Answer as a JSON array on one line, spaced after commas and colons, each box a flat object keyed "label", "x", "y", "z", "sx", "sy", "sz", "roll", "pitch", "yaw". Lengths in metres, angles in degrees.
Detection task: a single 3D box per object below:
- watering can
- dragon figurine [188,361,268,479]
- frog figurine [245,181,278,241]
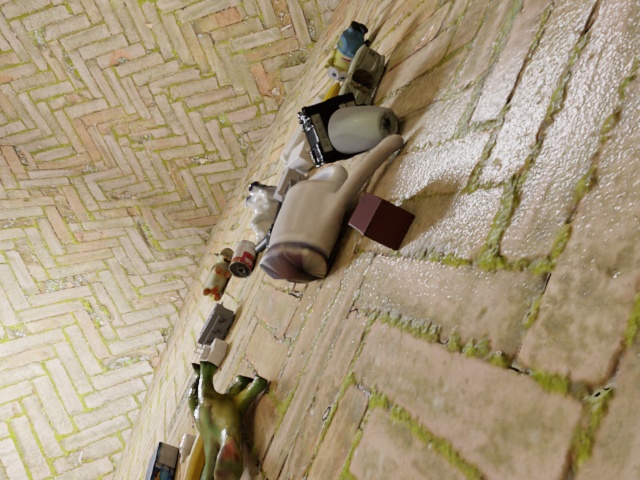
[{"label": "watering can", "x": 0.003, "y": -0.044, "z": 0.882, "sx": 0.343, "sy": 0.103, "sz": 0.229, "roll": -25, "pitch": 41, "yaw": 53}, {"label": "dragon figurine", "x": -0.199, "y": 0.352, "z": 0.920, "sx": 0.404, "sy": 0.122, "sz": 0.247, "roll": 140, "pitch": 144, "yaw": -61}, {"label": "frog figurine", "x": -0.153, "y": -0.079, "z": 1.519, "sx": 0.135, "sy": 0.123, "sz": 0.162, "roll": -43, "pitch": 60, "yaw": 36}]
